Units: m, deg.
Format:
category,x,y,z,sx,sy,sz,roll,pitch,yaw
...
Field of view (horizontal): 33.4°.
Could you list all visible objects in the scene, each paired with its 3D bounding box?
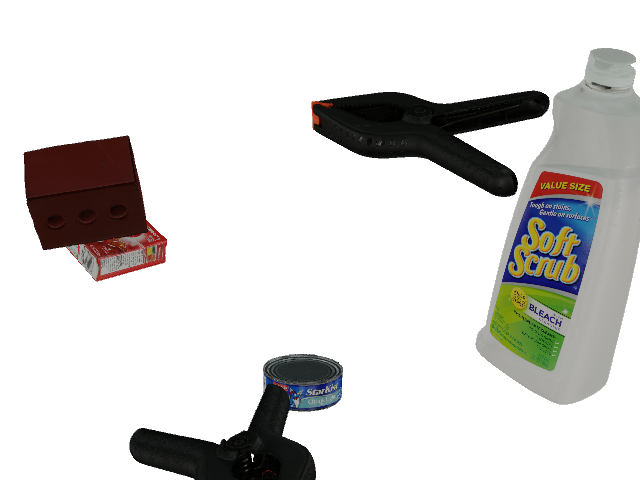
category,x,y,z,sx,sy,sz,roll,pitch,yaw
tuna can,-0.019,0.152,1.140,0.086,0.034,0.086,1,14,0
clamp,-0.063,0.149,0.712,0.120,0.039,0.171,-20,17,-9
clamp,0.096,-0.103,0.946,0.210,0.036,0.164,13,36,23
bleach bottle,0.173,-0.012,0.742,0.067,0.251,0.103,-19,37,-33
foam brick,-0.167,-0.034,0.758,0.078,0.051,0.053,-10,-41,-6
gelatin box,-0.198,-0.003,1.006,0.073,0.030,0.089,-16,39,-34
